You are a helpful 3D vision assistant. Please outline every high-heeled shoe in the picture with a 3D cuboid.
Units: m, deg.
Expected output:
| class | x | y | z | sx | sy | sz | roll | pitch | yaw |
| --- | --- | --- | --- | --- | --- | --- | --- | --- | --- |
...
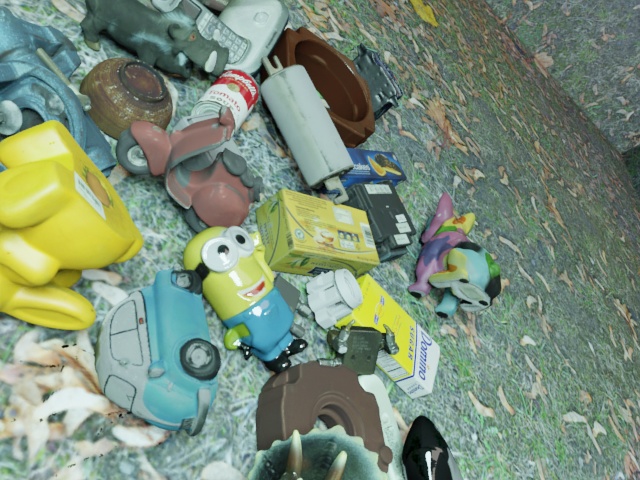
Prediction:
| class | x | y | z | sx | sy | sz | roll | pitch | yaw |
| --- | --- | --- | --- | --- | --- | --- | --- | --- | --- |
| high-heeled shoe | 0.163 | 0.345 | 0.683 | 0.145 | 0.086 | 0.248 | -88 | 157 | -56 |

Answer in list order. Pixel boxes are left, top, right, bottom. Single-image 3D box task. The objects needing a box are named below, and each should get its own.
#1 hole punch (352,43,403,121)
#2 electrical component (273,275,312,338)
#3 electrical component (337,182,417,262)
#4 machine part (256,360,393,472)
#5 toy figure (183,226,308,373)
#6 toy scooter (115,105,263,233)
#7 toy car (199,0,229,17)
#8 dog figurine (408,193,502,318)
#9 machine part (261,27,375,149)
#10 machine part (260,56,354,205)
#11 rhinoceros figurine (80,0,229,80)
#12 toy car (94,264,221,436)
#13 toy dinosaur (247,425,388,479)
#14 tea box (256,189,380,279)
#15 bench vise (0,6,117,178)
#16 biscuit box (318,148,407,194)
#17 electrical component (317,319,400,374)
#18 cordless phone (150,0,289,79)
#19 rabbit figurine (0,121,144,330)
| class | x | y | z | sx | sy | sz | roll | pitch | yaw |
| --- | --- | --- | --- | --- | --- | --- | --- | --- | --- |
| hole punch | 0.098 | -0.299 | 1.067 | 0.142 | 0.116 | 0.092 | 60 | 30 | 5 |
| electrical component | -0.052 | 0.082 | 0.696 | 0.094 | 0.021 | 0.063 | 41 | 41 | -19 |
| electrical component | 0.101 | -0.030 | 0.913 | 0.115 | 0.058 | 0.134 | -5 | 67 | -46 |
| machine part | 0.007 | 0.226 | 0.626 | 0.179 | 0.056 | 0.179 | 27 | 45 | -31 |
| toy figure | -0.091 | 0.068 | 0.621 | 0.180 | 0.089 | 0.082 | 60 | 25 | -9 |
| toy scooter | -0.128 | -0.084 | 0.620 | 0.183 | 0.135 | 0.075 | 45 | 24 | -38 |
| toy car | -0.189 | -0.393 | 0.845 | 0.202 | 0.089 | 0.053 | 15 | 52 | -42 |
| dog figurine | 0.242 | 0.013 | 0.945 | 0.108 | 0.191 | 0.219 | 31 | 59 | -19 |
| machine part | -0.004 | -0.256 | 0.944 | 0.201 | 0.087 | 0.201 | 23 | 47 | -36 |
| machine part | -0.019 | -0.165 | 0.793 | 0.079 | 0.079 | 0.243 | -25 | 86 | -52 |
| rhinoceros figurine | -0.215 | -0.272 | 0.712 | 0.190 | 0.112 | 0.073 | 23 | 46 | -24 |
| toy car | -0.158 | 0.103 | 0.507 | 0.103 | 0.109 | 0.162 | -1 | 54 | -28 |
| toy dinosaur | 0.058 | 0.310 | 0.524 | 0.404 | 0.131 | 0.192 | 37 | 71 | -34 |
| tea box | -0.002 | -0.002 | 0.774 | 0.169 | 0.068 | 0.098 | 13 | 54 | -40 |
| bench vise | -0.298 | -0.139 | 0.500 | 0.241 | 0.129 | 0.223 | -61 | 132 | -69 |
| biscuit box | 0.068 | -0.119 | 0.940 | 0.202 | 0.059 | 0.063 | -6 | 68 | -48 |
| electrical component | 0.052 | 0.142 | 0.710 | 0.102 | 0.045 | 0.078 | 14 | 90 | -25 |
| cordless phone | -0.151 | -0.338 | 0.804 | 0.184 | 0.089 | 0.146 | 35 | 74 | -30 |
| rabbit figurine | -0.252 | 0.005 | 0.453 | 0.122 | 0.173 | 0.162 | 54 | -8 | 38 |
